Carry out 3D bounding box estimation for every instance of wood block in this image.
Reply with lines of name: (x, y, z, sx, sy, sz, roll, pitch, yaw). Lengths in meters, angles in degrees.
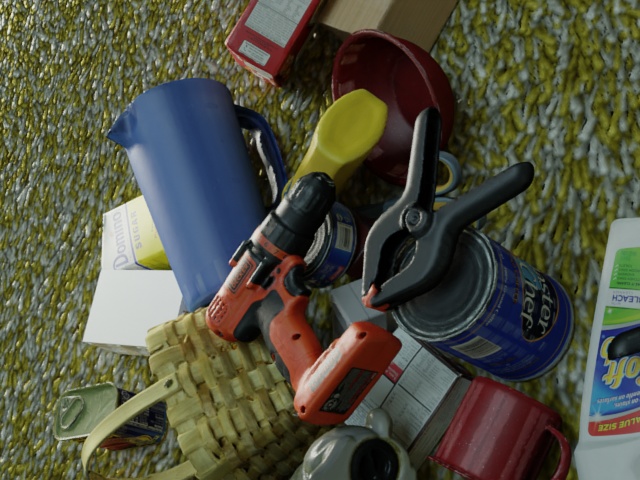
wood block: (0.098, -0.291, 1.126, 0.090, 0.090, 0.206, 31, 93, 44)

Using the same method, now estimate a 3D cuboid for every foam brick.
foam brick: (0.049, 0.012, 1.042, 0.053, 0.078, 0.051, -54, 45, 7)

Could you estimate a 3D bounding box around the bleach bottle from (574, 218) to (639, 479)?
bleach bottle: (0.259, 0.110, 0.835, 0.103, 0.068, 0.251, 2, 75, 41)

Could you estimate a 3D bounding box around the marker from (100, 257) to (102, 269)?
marker: (-0.258, 0.070, 1.316, 0.020, 0.020, 0.121, -29, 55, 28)

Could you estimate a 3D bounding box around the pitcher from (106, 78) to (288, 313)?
pitcher: (-0.114, -0.043, 1.149, 0.149, 0.145, 0.243, -25, 70, 12)

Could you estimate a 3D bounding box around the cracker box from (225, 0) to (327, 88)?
cracker box: (-0.021, -0.280, 1.174, 0.214, 0.072, 0.164, -60, 2, 4)

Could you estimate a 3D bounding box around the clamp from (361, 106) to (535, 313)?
clamp: (0.082, -0.023, 0.861, 0.171, 0.039, 0.120, -50, 46, 11)

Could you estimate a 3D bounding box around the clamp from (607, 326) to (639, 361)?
clamp: (0.323, 0.052, 0.782, 0.164, 0.036, 0.210, 30, 86, 6)

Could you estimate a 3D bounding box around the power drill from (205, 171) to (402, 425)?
power drill: (-0.009, 0.054, 0.939, 0.185, 0.057, 0.188, -56, 47, 18)

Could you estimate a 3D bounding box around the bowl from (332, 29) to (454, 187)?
bowl: (0.083, -0.138, 1.063, 0.162, 0.055, 0.162, 36, 138, 40)

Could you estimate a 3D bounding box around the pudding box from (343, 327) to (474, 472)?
pudding box: (0.080, 0.147, 0.984, 0.090, 0.039, 0.113, 40, 101, 40)

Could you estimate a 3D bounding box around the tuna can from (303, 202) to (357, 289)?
tuna can: (-0.007, 0.001, 1.015, 0.086, 0.033, 0.086, -17, 66, 42)

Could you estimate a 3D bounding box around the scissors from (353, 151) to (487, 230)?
scissors: (0.076, -0.048, 1.055, 0.202, 0.016, 0.096, 12, 124, 41)

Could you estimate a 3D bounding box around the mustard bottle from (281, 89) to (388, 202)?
mustard bottle: (0.004, -0.067, 1.083, 0.096, 0.058, 0.192, -55, -1, -32)

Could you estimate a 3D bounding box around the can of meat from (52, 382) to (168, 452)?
can of meat: (-0.232, 0.200, 1.191, 0.102, 0.083, 0.057, -15, 62, 35)

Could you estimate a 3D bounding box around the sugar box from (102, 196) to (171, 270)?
sugar box: (-0.188, -0.014, 1.276, 0.176, 0.048, 0.093, -22, 59, 30)

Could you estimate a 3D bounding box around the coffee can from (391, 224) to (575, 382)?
coffee can: (0.138, 0.055, 0.904, 0.103, 0.140, 0.103, -18, 60, 34)

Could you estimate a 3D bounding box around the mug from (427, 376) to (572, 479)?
mug: (0.155, 0.168, 0.875, 0.117, 0.093, 0.081, 18, 79, 52)
